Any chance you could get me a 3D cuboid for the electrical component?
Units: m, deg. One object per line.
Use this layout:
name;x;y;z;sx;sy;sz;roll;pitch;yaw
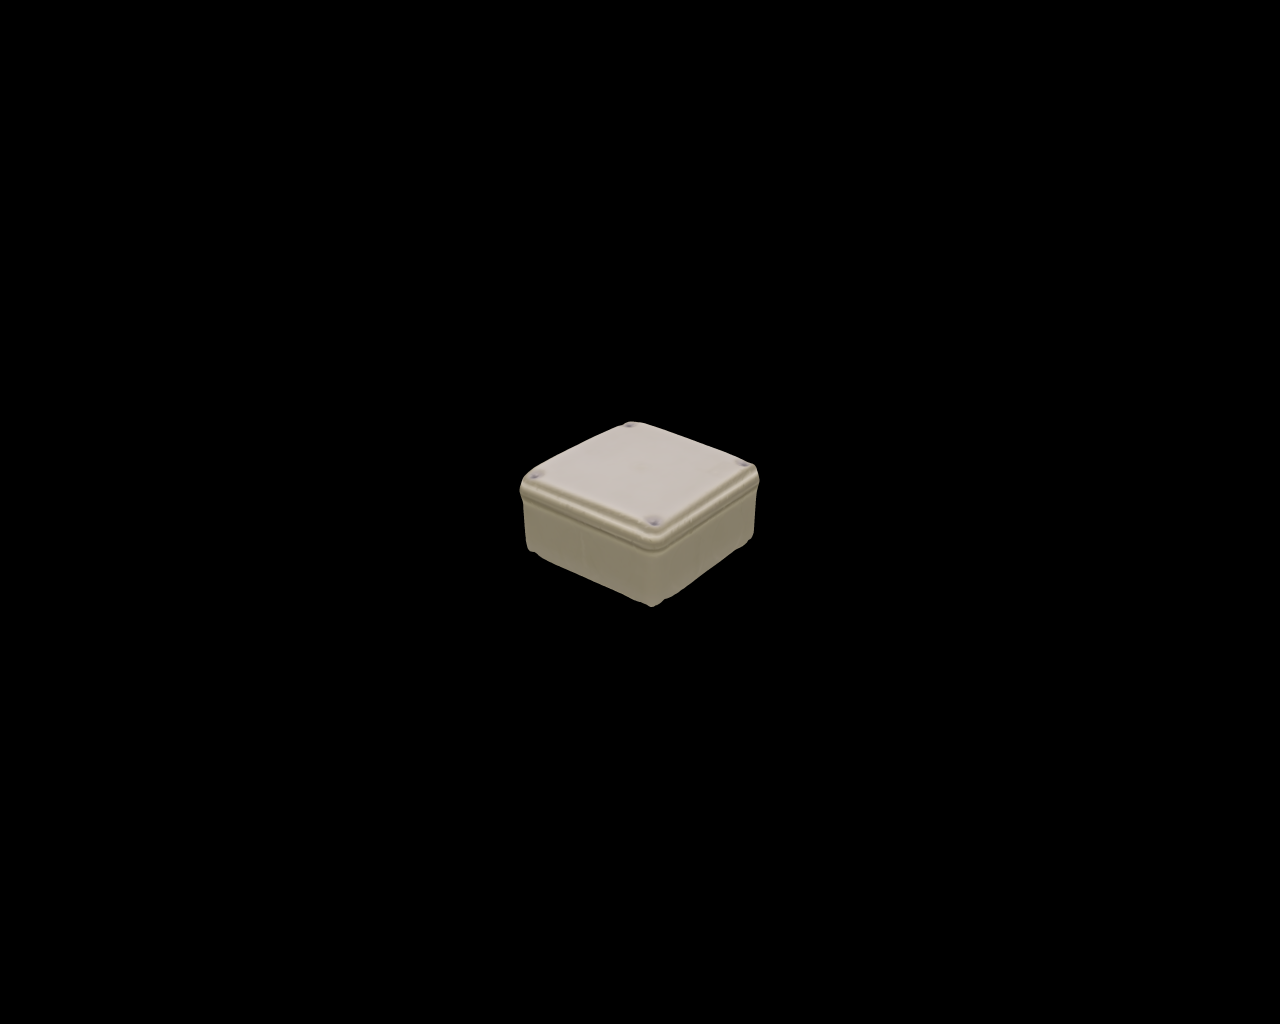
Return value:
electrical component;0.001;-0.003;0.650;0.109;0.056;0.109;22;37;34
